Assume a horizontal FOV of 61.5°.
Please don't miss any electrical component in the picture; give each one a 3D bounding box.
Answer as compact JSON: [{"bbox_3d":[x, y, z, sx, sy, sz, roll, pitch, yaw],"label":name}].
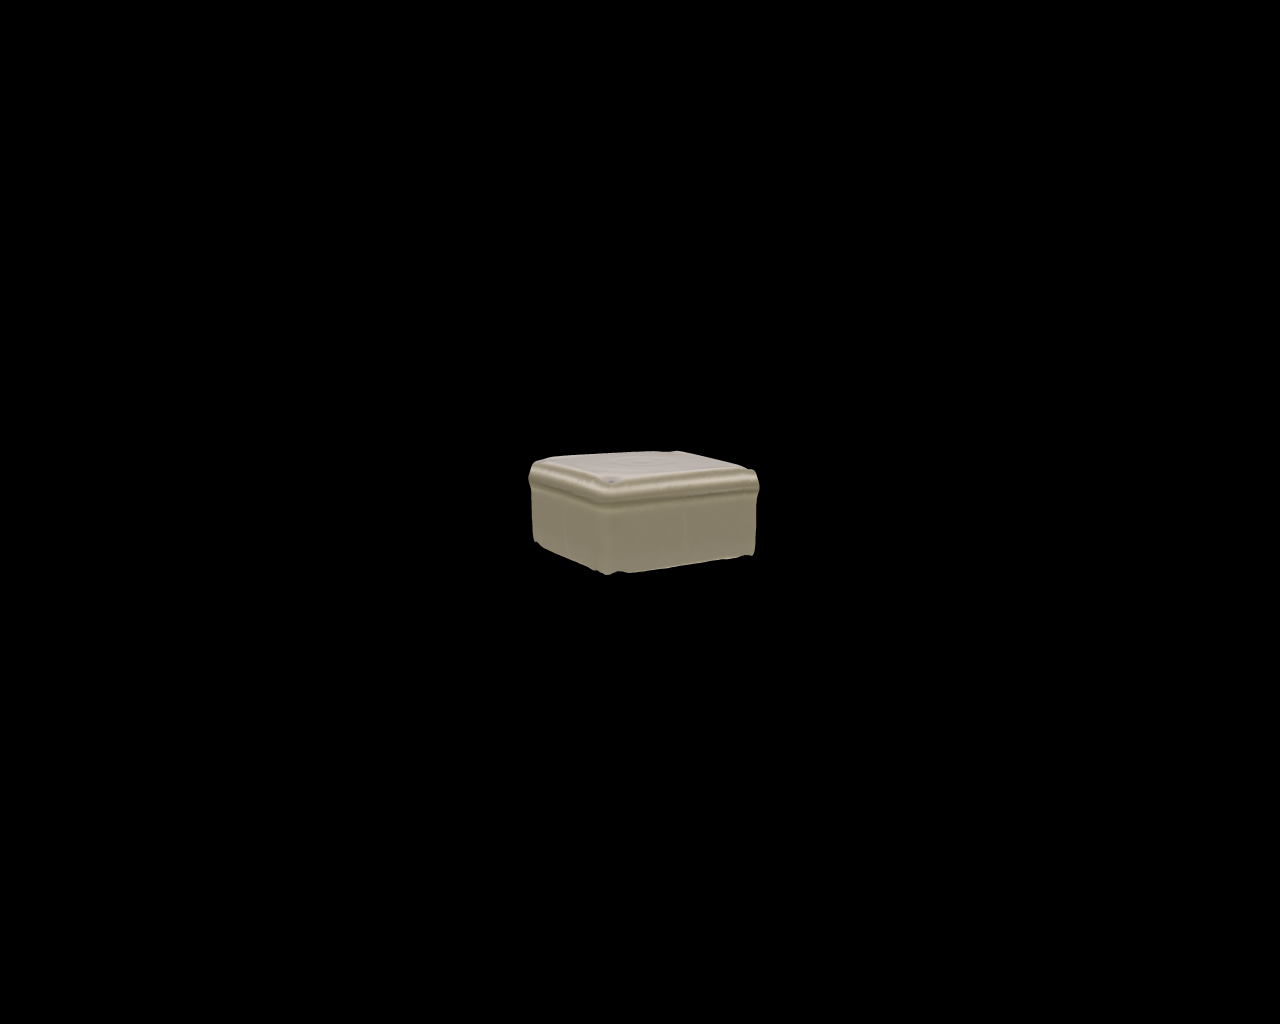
[{"bbox_3d":[0.001,-0.003,0.650,0.109,0.056,0.109,-5,12,-28],"label":"electrical component"}]
